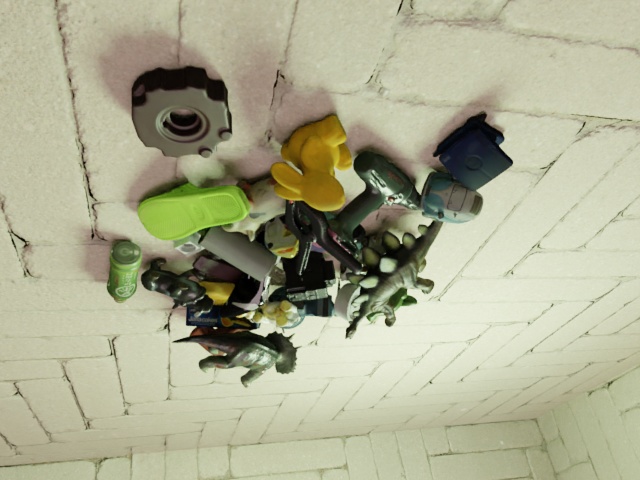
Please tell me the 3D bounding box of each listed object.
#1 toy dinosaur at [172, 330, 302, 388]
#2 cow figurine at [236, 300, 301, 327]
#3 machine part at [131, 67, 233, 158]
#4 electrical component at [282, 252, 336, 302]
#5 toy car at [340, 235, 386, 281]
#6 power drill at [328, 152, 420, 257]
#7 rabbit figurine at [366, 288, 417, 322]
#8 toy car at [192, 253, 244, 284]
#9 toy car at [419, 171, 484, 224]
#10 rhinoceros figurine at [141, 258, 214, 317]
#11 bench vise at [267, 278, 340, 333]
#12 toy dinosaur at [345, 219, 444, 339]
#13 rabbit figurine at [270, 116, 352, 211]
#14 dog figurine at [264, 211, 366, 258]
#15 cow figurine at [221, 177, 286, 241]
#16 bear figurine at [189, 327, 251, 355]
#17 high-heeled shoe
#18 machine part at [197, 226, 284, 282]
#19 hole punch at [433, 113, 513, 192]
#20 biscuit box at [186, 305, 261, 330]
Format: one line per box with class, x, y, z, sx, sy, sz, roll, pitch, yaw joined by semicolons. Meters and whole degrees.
toy dinosaur;-0.194;0.299;1.457;0.192;0.131;0.404;-31;150;16
cow figurine;-0.138;0.184;1.389;0.168;0.068;0.098;6;169;20
machine part;-0.235;-0.212;0.918;0.179;0.056;0.179;-6;146;-4
electrical component;-0.027;0.092;1.385;0.134;0.115;0.058;-10;151;1
toy car;0.120;0.051;1.412;0.073;0.056;0.201;9;144;-26
power drill;0.116;-0.065;1.149;0.207;0.086;0.231;-45;135;2
rabbit figurine;0.198;0.167;1.591;0.159;0.121;0.170;-19;165;2
toy car;-0.232;0.075;1.360;0.202;0.053;0.089;25;118;-40
toy car;0.302;-0.082;1.180;0.161;0.103;0.109;18;94;-34
rhinoceros figurine;-0.353;0.125;1.335;0.190;0.073;0.112;28;124;-15
bench vise;-0.062;0.193;1.537;0.223;0.129;0.240;-4;168;-25
toy dinosaur;0.193;0.072;1.337;0.198;0.105;0.471;25;110;-37
rabbit figurine;-0.010;-0.129;0.999;0.162;0.173;0.121;-11;151;-6
dog figurine;-0.003;-0.004;1.255;0.192;0.108;0.219;-26;147;22
cow figurine;-0.126;-0.072;1.141;0.195;0.085;0.127;-22;143;12
bear figurine;-0.265;0.245;1.579;0.132;0.120;0.196;44;98;-4
high-heeled shoe;-0.177;0.087;1.307;0.249;0.086;0.145;-41;135;-1
machine part;-0.184;0.019;1.213;0.243;0.079;0.079;33;132;-16
hole punch;0.316;-0.172;1.096;0.115;0.092;0.142;20;140;-32
biscuit box;-0.269;0.213;1.496;0.203;0.062;0.059;2;175;5
